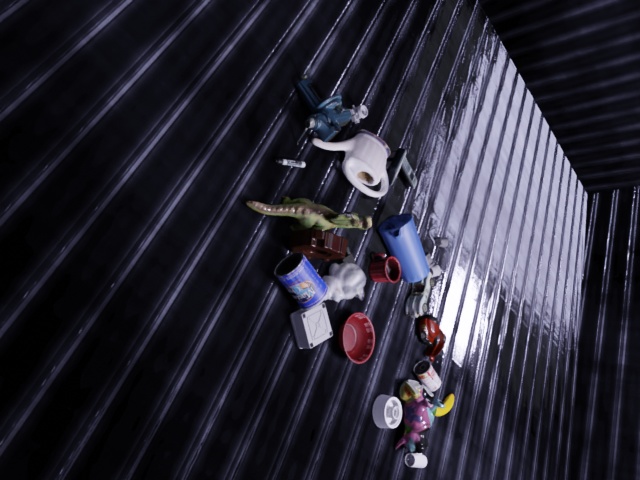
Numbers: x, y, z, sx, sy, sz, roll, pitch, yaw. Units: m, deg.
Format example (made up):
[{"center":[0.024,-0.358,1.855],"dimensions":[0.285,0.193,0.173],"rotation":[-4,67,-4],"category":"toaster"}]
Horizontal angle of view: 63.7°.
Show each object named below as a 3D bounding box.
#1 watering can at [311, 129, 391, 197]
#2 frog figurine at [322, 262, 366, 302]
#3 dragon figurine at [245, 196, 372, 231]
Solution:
[{"center":[0.129,-0.302,1.808],"dimensions":[0.344,0.103,0.229],"rotation":[39,54,-23],"category":"watering can"},{"center":[0.063,0.130,1.627],"dimensions":[0.159,0.120,0.140],"rotation":[7,43,-37],"category":"frog figurine"},{"center":[0.005,-0.077,1.524],"dimensions":[0.409,0.242,0.123],"rotation":[8,82,-48],"category":"dragon figurine"}]
